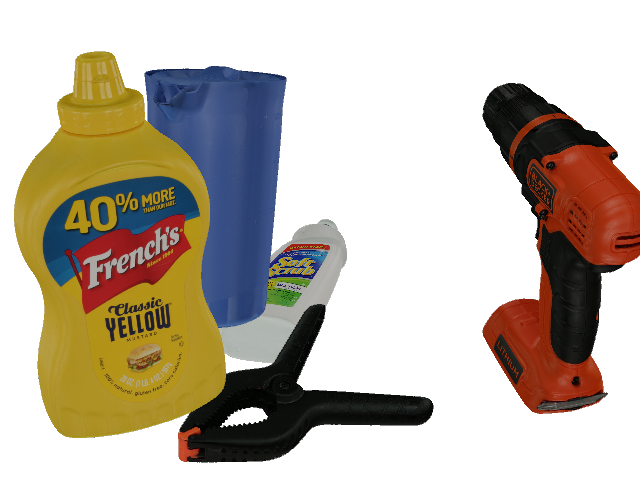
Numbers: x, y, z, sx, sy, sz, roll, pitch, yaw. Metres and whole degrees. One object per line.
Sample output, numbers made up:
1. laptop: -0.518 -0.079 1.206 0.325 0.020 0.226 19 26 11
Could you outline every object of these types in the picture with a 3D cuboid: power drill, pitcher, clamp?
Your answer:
1. power drill: 0.149 0.006 0.713 0.057 0.188 0.184 -9 35 -11
2. pitcher: -0.097 -0.047 1.037 0.149 0.243 0.145 -2 15 -17
3. clamp: -0.021 0.137 0.894 0.209 0.036 0.165 -27 45 -36

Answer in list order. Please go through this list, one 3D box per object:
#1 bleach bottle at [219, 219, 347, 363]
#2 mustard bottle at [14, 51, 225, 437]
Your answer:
1. bleach bottle: -0.034 0.047 1.277 0.103 0.068 0.250 5 32 15
2. mustard bottle: -0.102 0.001 0.537 0.096 0.192 0.058 -12 25 -22
